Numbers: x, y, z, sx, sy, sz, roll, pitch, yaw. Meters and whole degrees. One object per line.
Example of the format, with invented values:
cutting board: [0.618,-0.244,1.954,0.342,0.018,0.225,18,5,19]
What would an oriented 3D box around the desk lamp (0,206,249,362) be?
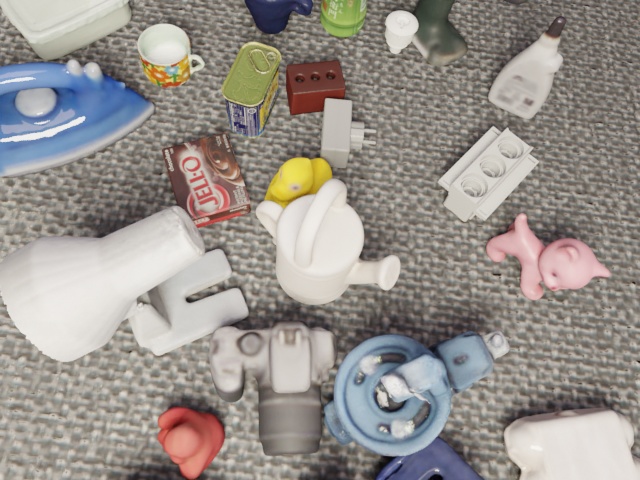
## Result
desk lamp: [-0.191,0.047,0.604,0.203,0.213,0.118,-23,71,-13]

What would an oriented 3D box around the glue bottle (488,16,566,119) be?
glue bottle: [0.294,-0.239,0.785,0.078,0.173,0.037,29,68,8]

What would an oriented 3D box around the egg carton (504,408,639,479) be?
egg carton: [0.283,0.245,0.638,0.150,0.069,0.107,-7,68,-7]

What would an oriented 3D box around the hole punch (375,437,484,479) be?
hole punch: [0.112,0.270,0.601,0.109,0.091,0.101,-37,75,-18]

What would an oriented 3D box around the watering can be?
watering can: [0.007,0.000,0.650,0.173,0.194,0.101,9,67,0]

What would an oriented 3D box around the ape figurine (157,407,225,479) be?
ape figurine: [-0.140,0.212,0.605,0.076,0.092,0.078,-8,68,-8]

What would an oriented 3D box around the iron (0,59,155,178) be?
iron: [-0.350,-0.177,0.723,0.258,0.141,0.118,-18,70,-11]

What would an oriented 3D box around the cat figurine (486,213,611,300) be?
cat figurine: [0.282,0.018,0.706,0.067,0.118,0.127,-37,75,-17]

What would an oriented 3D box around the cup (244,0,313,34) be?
cup: [-0.060,-0.347,0.844,0.117,0.095,0.092,34,69,10]

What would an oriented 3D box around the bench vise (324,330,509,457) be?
bench vise: [0.102,0.130,0.589,0.208,0.220,0.121,-40,75,-18]

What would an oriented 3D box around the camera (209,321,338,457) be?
camera: [-0.050,0.164,0.627,0.143,0.101,0.137,-1,67,-5]

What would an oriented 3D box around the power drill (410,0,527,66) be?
power drill: [0.190,-0.351,0.804,0.076,0.208,0.229,-28,72,-15]

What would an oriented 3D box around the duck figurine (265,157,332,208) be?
duck figurine: [-0.027,-0.076,0.738,0.077,0.086,0.105,43,71,13]
